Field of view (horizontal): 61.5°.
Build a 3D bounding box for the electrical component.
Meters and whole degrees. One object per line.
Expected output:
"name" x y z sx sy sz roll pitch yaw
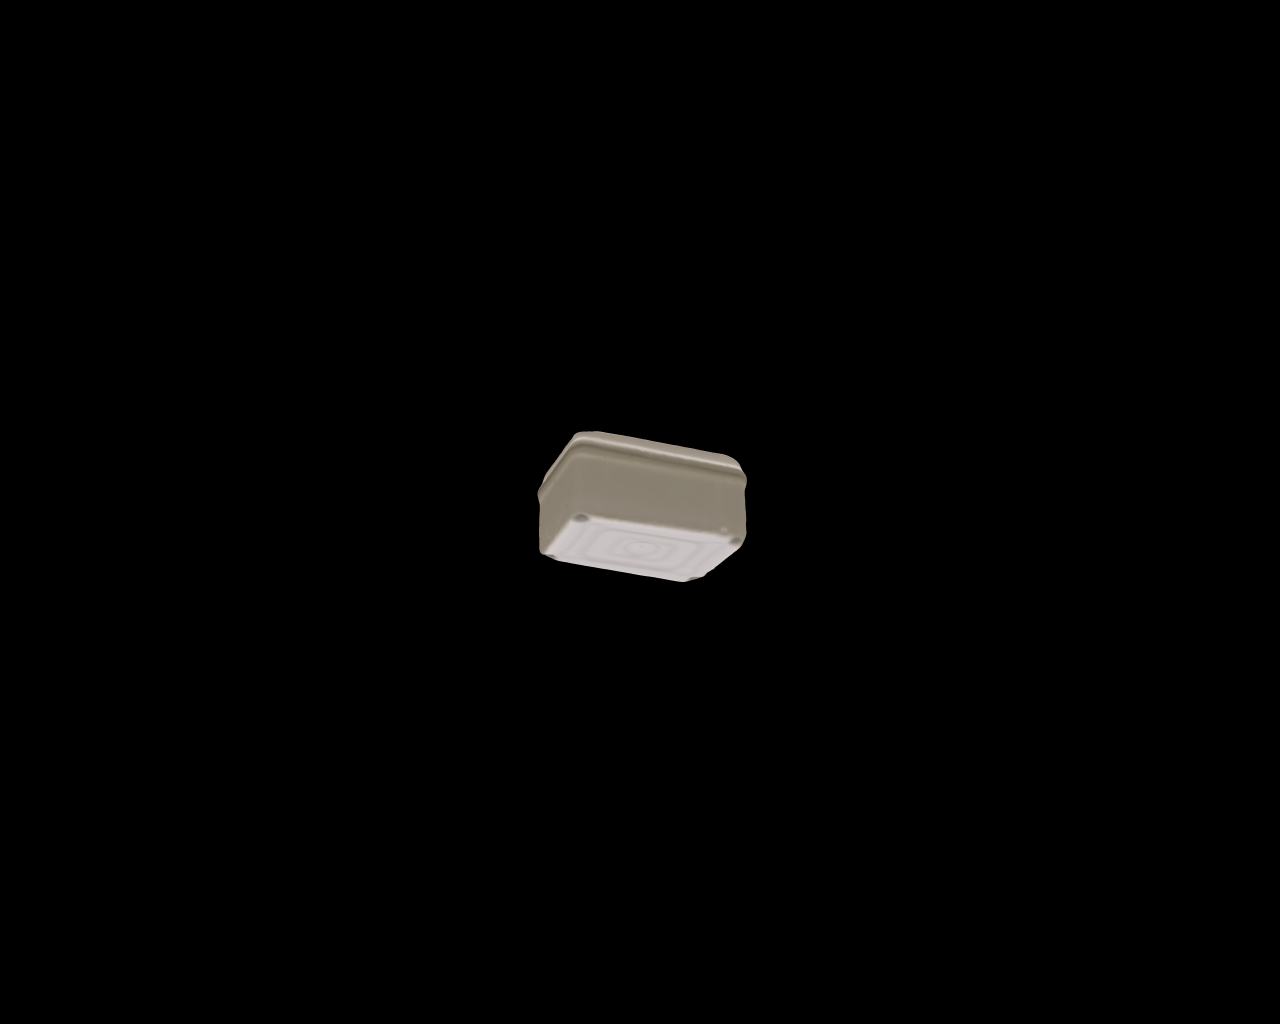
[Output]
"electrical component" 0.001 -0.003 0.650 0.113 0.057 0.078 10 -28 -20
